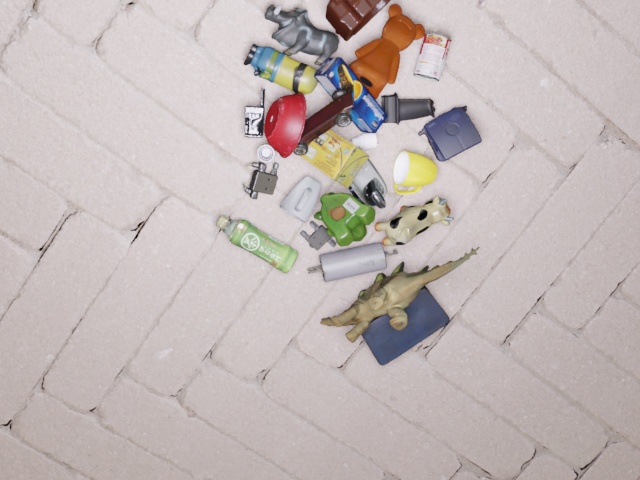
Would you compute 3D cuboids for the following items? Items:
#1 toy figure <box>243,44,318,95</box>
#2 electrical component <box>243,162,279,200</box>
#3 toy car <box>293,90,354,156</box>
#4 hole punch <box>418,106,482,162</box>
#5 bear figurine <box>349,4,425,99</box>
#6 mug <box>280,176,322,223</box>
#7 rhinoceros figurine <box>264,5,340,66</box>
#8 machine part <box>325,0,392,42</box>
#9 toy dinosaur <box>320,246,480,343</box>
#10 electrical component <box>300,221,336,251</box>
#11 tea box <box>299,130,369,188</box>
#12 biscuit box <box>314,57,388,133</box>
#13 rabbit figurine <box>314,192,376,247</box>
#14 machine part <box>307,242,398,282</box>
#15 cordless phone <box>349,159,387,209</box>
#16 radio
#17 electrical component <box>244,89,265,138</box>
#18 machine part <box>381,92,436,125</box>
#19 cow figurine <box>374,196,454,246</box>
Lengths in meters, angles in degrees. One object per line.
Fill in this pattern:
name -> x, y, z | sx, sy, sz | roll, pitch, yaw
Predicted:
toy figure -> -0.091, -0.407, 1.293 | 0.180, 0.089, 0.082 | 25, 105, -12
electrical component -> -0.153, -0.153, 1.373 | 0.078, 0.045, 0.102 | 3, 108, -34
toy car -> 0.005, -0.274, 1.264 | 0.202, 0.089, 0.053 | -28, 142, 32
hole punch -> 0.334, -0.266, 1.360 | 0.142, 0.092, 0.115 | -28, 100, 6
bear figurine -> 0.153, -0.454, 1.302 | 0.120, 0.132, 0.196 | 33, 81, -12
mug -> -0.043, -0.109, 1.361 | 0.081, 0.109, 0.107 | 30, 85, -1
rhinoceros figurine -> -0.046, -0.492, 1.285 | 0.190, 0.073, 0.112 | 23, 102, -10
machine part -> 0.107, -0.557, 1.215 | 0.201, 0.201, 0.087 | -43, 100, 6
toy dinosaur -> 0.185, 0.136, 1.363 | 0.472, 0.198, 0.105 | -25, 106, 35
electrical component -> -0.003, -0.004, 1.427 | 0.094, 0.021, 0.063 | 42, 97, -13
tea box -> 0.025, -0.211, 1.307 | 0.068, 0.170, 0.098 | 23, 106, -51
biscuit box -> 0.078, -0.346, 1.299 | 0.202, 0.059, 0.063 | 42, 80, -33
rabbit figurine -> 0.058, -0.044, 1.364 | 0.159, 0.170, 0.121 | 33, 84, 25
machine part -> 0.087, 0.058, 1.419 | 0.243, 0.079, 0.079 | -11, 104, -1
cordless phone -> 0.108, -0.140, 1.321 | 0.089, 0.184, 0.146 | -35, 103, 9
radio -> 0.224, 0.226, 1.472 | 0.229, 0.073, 0.131 | -35, 102, 2
electrical component -> -0.159, -0.311, 1.318 | 0.048, 0.075, 0.119 | 1, 107, -5
machine part -> 0.224, -0.333, 1.360 | 0.139, 0.039, 0.084 | -1, 98, -2
cow figurine -> 0.252, -0.053, 1.377 | 0.195, 0.127, 0.085 | -30, 108, -25
